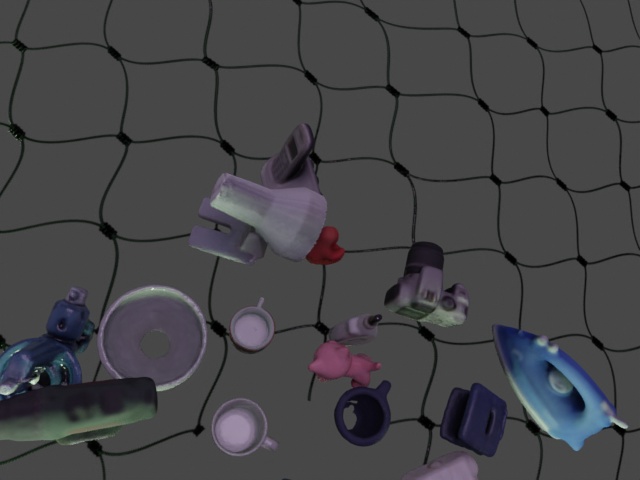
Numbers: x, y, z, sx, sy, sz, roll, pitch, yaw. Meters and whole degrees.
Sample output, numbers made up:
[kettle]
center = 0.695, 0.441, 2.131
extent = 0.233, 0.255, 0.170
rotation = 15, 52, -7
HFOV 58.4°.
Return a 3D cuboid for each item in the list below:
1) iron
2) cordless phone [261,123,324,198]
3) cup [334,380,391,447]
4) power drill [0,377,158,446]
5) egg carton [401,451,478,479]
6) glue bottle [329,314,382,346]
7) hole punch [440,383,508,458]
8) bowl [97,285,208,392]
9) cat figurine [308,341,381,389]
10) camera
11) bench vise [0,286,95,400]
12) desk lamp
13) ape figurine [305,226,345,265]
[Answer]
[iron]
center = 0.425, 0.244, 1.025
extent = 0.119, 0.141, 0.258
rotation = -36, 83, -22
[cordless phone]
center = -0.039, -0.109, 1.010
extent = 0.094, 0.185, 0.147
rotation = -15, 75, -18
[cup]
center = 0.068, 0.282, 0.948
extent = 0.091, 0.095, 0.118
rotation = 41, 67, 3
[power drill]
center = -0.343, 0.242, 0.797
extent = 0.230, 0.208, 0.075
rotation = -8, 73, -16
[egg carton]
center = 0.204, 0.419, 0.948
extent = 0.150, 0.069, 0.107
rotation = -18, 76, -19
[glue bottle]
center = 0.069, 0.146, 0.953
extent = 0.078, 0.173, 0.037
rotation = -4, 72, -15
[hole punch]
center = 0.277, 0.311, 0.992
extent = 0.101, 0.091, 0.109
rotation = 25, 67, -4
[bowl]
center = -0.265, 0.161, 0.918
extent = 0.168, 0.074, 0.167
rotation = 5, 70, -12
[cat figurine]
center = 0.039, 0.205, 0.955
extent = 0.128, 0.117, 0.067
rotation = 12, 69, -10
[camera]
center = 0.206, 0.077, 1.051
extent = 0.143, 0.100, 0.137
rotation = 17, 68, -8
[bench vise]
center = -0.398, 0.159, 0.807
extent = 0.122, 0.219, 0.207
rotation = 2, 71, -13
[desk lamp]
center = -0.107, -0.031, 0.950
extent = 0.203, 0.213, 0.118
rotation = 17, 68, -8
[ape figurine]
center = 0.009, 0.004, 1.033
extent = 0.076, 0.092, 0.078
rotation = -22, 77, -20
